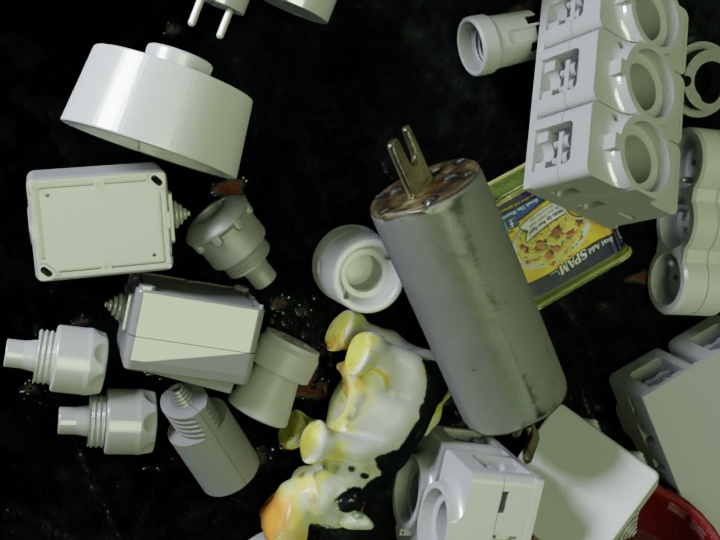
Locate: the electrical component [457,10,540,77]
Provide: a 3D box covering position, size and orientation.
[{"bbox_3d":[0.095,-0.155,0.728,0.046,0.040,0.040,-15,105,-19],"label":"electrical component"}]

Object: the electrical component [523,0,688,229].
[{"bbox_3d":[0.167,-0.114,0.706,0.089,0.062,0.150,19,71,-35],"label":"electrical component"}]

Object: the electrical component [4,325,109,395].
[{"bbox_3d":[-0.193,0.056,0.681,0.062,0.043,0.043,8,99,-18],"label":"electrical component"}]

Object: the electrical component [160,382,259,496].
[{"bbox_3d":[-0.103,0.106,0.708,0.043,0.043,0.081,-31,123,-9],"label":"electrical component"}]

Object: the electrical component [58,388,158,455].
[{"bbox_3d":[-0.164,0.098,0.699,0.062,0.043,0.043,3,100,-16],"label":"electrical component"}]

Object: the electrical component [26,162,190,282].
[{"bbox_3d":[-0.155,-0.032,0.665,0.096,0.061,0.061,-6,103,-16],"label":"electrical component"}]

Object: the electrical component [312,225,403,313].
[{"bbox_3d":[0.000,0.000,0.726,0.055,0.047,0.055,-3,102,-16],"label":"electrical component"}]

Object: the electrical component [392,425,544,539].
[{"bbox_3d":[0.059,0.213,0.757,0.060,0.105,0.186,9,98,-18],"label":"electrical component"}]

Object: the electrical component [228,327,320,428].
[{"bbox_3d":[-0.057,0.072,0.725,0.045,0.045,0.055,27,92,-20],"label":"electrical component"}]

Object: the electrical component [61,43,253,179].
[{"bbox_3d":[-0.116,-0.100,0.642,0.108,0.108,0.060,18,89,-19],"label":"electrical component"}]

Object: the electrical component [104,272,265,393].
[{"bbox_3d":[-0.117,0.038,0.691,0.096,0.062,0.061,10,98,-18],"label":"electrical component"}]

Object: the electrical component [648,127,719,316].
[{"bbox_3d":[0.265,-0.034,0.796,0.074,0.052,0.138,3,100,-17],"label":"electrical component"}]

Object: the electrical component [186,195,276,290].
[{"bbox_3d":[-0.079,-0.015,0.701,0.048,0.048,0.062,-40,116,-6],"label":"electrical component"}]

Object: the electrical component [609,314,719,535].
[{"bbox_3d":[0.276,0.141,0.831,0.105,0.060,0.186,-28,108,-10],"label":"electrical component"}]

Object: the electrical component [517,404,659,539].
[{"bbox_3d":[0.158,0.160,0.784,0.099,0.100,0.048,-53,155,-2],"label":"electrical component"}]

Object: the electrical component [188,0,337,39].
[{"bbox_3d":[-0.082,-0.180,0.661,0.138,0.052,0.073,21,95,-19],"label":"electrical component"}]

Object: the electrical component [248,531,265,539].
[{"bbox_3d":[-0.061,0.235,0.751,0.050,0.056,0.089,-30,108,-9],"label":"electrical component"}]
